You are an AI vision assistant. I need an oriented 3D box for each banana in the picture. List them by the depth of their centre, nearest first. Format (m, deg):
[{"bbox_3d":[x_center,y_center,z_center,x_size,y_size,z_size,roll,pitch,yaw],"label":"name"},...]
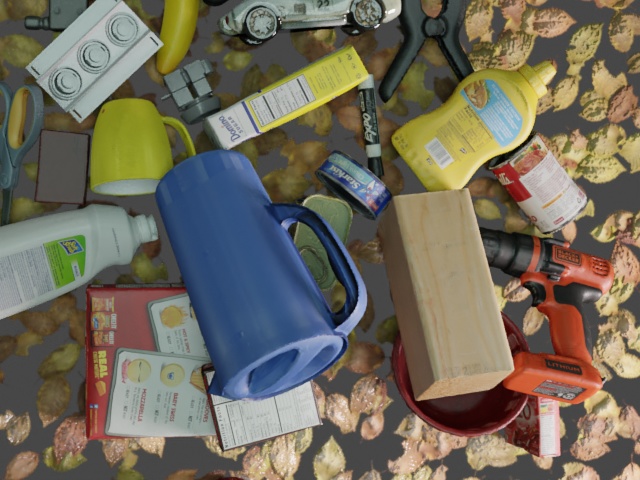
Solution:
[{"bbox_3d":[-0.164,-0.281,1.160,0.070,0.037,0.198,-12,93,16],"label":"banana"}]

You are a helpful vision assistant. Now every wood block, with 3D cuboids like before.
[{"bbox_3d":[0.133,0.059,1.157,0.090,0.091,0.206,-7,69,-11],"label":"wood block"}]

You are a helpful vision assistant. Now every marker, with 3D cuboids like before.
[{"bbox_3d":[0.058,-0.126,1.210,0.020,0.020,0.121,-8,94,-9],"label":"marker"}]

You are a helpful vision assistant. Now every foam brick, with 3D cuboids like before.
[{"bbox_3d":[-0.274,-0.077,1.141,0.053,0.051,0.078,5,92,-10],"label":"foam brick"}]

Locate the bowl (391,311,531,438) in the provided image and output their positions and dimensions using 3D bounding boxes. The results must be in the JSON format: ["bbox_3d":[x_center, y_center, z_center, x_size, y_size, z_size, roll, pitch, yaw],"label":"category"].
[{"bbox_3d":[0.155,0.147,1.205,0.162,0.055,0.162,3,69,-7],"label":"bowl"}]

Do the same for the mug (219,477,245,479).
[{"bbox_3d":[-0.102,0.319,1.173,0.093,0.081,0.117,35,87,-9],"label":"mug"}]

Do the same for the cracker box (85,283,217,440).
[{"bbox_3d":[-0.147,0.129,1.163,0.213,0.072,0.164,0,94,-11],"label":"cracker box"}]

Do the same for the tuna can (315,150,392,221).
[{"bbox_3d":[0.037,-0.061,1.176,0.086,0.086,0.033,40,84,-9],"label":"tuna can"}]

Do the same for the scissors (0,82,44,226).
[{"bbox_3d":[-0.342,-0.080,1.141,0.096,0.016,0.202,36,115,29],"label":"scissors"}]

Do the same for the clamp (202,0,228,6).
[{"bbox_3d":[-0.039,-0.348,1.174,0.209,0.036,0.164,-10,88,-12],"label":"clamp"}]

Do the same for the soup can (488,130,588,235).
[{"bbox_3d":[0.250,-0.065,1.220,0.068,0.068,0.102,-41,99,-5],"label":"soup can"}]

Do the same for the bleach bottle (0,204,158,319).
[{"bbox_3d":[-0.295,0.026,1.133,0.250,0.068,0.102,-16,125,-15],"label":"bleach bottle"}]

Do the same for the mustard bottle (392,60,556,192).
[{"bbox_3d":[0.180,-0.135,1.190,0.192,0.058,0.096,-37,92,8],"label":"mustard bottle"}]

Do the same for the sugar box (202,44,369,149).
[{"bbox_3d":[-0.040,-0.150,1.155,0.176,0.093,0.048,-30,96,-6],"label":"sugar box"}]

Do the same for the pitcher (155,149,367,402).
[{"bbox_3d":[-0.068,0.027,1.074,0.149,0.145,0.243,-13,64,-27],"label":"pitcher"}]

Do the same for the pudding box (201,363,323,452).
[{"bbox_3d":[-0.061,0.164,1.125,0.113,0.039,0.090,-13,97,-8],"label":"pudding box"}]

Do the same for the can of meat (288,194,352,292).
[{"bbox_3d":[-0.008,0.002,1.172,0.057,0.084,0.102,13,90,-10],"label":"can of meat"}]

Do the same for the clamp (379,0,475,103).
[{"bbox_3d":[0.117,-0.233,1.205,0.120,0.039,0.171,-11,97,-14],"label":"clamp"}]

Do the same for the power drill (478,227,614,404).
[{"bbox_3d":[0.244,0.079,1.190,0.184,0.057,0.187,14,58,-10],"label":"power drill"}]

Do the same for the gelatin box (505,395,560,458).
[{"bbox_3d":[0.240,0.203,1.220,0.030,0.089,0.073,-2,93,-16],"label":"gelatin box"}]
